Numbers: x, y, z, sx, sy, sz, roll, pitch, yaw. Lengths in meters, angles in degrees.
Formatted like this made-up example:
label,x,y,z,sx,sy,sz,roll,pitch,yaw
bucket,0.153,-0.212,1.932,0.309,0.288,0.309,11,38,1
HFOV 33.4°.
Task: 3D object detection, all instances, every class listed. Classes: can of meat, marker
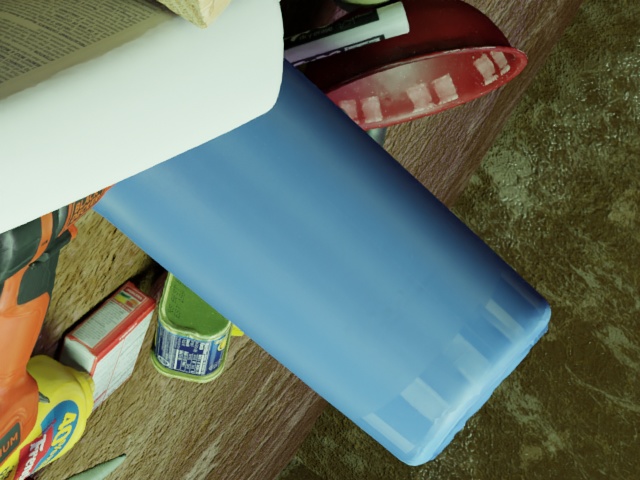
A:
label,x,y,z,sx,sy,sz,roll,pitch,yaw
can of meat,-0.087,0.041,0.777,0.084,0.057,0.102,110,-9,-62
marker,-0.007,-0.115,0.636,0.121,0.020,0.020,-16,172,5

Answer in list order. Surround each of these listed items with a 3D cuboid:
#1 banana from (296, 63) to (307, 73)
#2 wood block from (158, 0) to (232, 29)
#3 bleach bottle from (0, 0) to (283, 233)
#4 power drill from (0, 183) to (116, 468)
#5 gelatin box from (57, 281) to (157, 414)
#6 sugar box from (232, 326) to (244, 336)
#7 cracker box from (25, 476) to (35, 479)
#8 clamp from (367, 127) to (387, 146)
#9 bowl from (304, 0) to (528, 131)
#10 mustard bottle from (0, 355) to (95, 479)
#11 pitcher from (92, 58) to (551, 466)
label,x,y,z,sx,sy,sz,roll,pitch,yaw
banana,-0.013,-0.109,0.783,0.197,0.037,0.070,-46,-179,-39
wood block,-0.013,-0.184,0.343,0.206,0.090,0.091,-53,169,-12
bleach bottle,-0.122,-0.038,0.345,0.250,0.103,0.068,-35,135,-46
power drill,-0.150,0.037,0.459,0.188,0.057,0.184,-63,176,29
gelatin box,-0.156,0.082,0.753,0.073,0.030,0.089,-47,167,-49
sugar box,-0.047,0.005,0.979,0.176,0.048,0.093,-54,171,1
cracker box,-0.197,0.255,0.701,0.164,0.072,0.214,-51,-152,-21
clamp,0.049,-0.116,0.938,0.172,0.039,0.120,109,-22,-49
bowl,0.053,-0.121,0.710,0.162,0.055,0.162,-13,173,-2
mustard bottle,-0.188,0.116,0.620,0.096,0.058,0.191,-56,171,22
pitcher,-0.004,0.001,0.564,0.149,0.243,0.145,-34,161,-50
